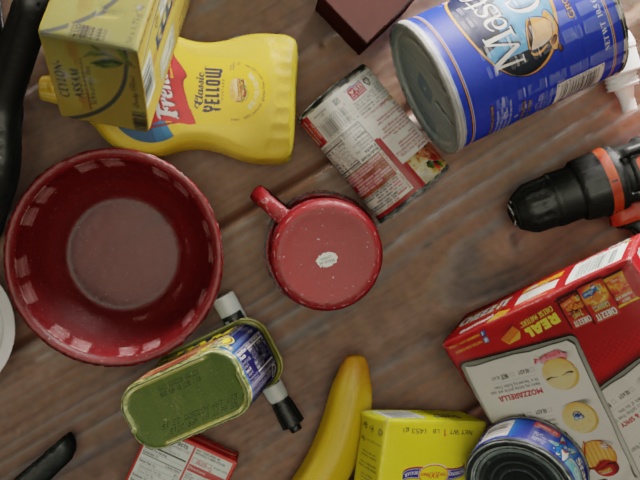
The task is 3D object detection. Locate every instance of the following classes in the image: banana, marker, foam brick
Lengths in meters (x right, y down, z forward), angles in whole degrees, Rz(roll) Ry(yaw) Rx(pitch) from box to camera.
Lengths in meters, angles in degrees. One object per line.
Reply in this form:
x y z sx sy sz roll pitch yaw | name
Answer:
-0.011 0.181 0.819 0.198 0.037 0.069 -51 122 -4 | banana
-0.047 0.096 0.831 0.020 0.020 0.121 -29 93 -1 | marker
0.032 -0.177 0.793 0.053 0.078 0.051 -44 95 0 | foam brick

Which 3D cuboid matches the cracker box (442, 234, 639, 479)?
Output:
0.217 0.122 0.781 0.164 0.072 0.213 -31 94 34 | cracker box

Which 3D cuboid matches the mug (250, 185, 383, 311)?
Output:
-0.005 0.001 0.797 0.117 0.081 0.093 44 90 -3 | mug

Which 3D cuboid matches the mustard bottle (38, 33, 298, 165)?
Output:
-0.114 -0.109 0.800 0.191 0.058 0.096 3 86 -1 | mustard bottle

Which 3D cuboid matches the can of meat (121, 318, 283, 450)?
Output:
-0.087 0.107 0.786 0.102 0.084 0.057 -26 93 15 | can of meat

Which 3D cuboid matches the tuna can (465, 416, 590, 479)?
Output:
0.149 0.173 0.774 0.086 0.033 0.086 12 117 24 | tuna can

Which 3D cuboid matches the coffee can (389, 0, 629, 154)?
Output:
0.136 -0.138 0.777 0.140 0.103 0.103 -26 93 -8 | coffee can

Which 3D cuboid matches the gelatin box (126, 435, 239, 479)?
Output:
-0.113 0.192 0.828 0.073 0.030 0.089 25 92 -2 | gelatin box

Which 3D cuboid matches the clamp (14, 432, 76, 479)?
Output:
-0.255 0.208 0.820 0.120 0.039 0.171 9 96 4 | clamp

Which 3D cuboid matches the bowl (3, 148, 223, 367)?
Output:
-0.152 0.012 0.806 0.162 0.055 0.162 0 93 -2 | bowl

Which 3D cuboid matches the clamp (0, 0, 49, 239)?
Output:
-0.240 -0.102 0.782 0.036 0.165 0.210 1 115 -30 | clamp

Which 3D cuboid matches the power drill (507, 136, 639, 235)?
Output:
0.254 0.014 0.818 0.184 0.057 0.187 -20 94 2 | power drill

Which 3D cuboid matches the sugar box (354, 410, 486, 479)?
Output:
0.068 0.219 0.813 0.093 0.048 0.176 6 91 -26 | sugar box

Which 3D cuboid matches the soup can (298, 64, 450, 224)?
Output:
0.040 -0.072 0.802 0.068 0.068 0.102 -40 93 0 | soup can
